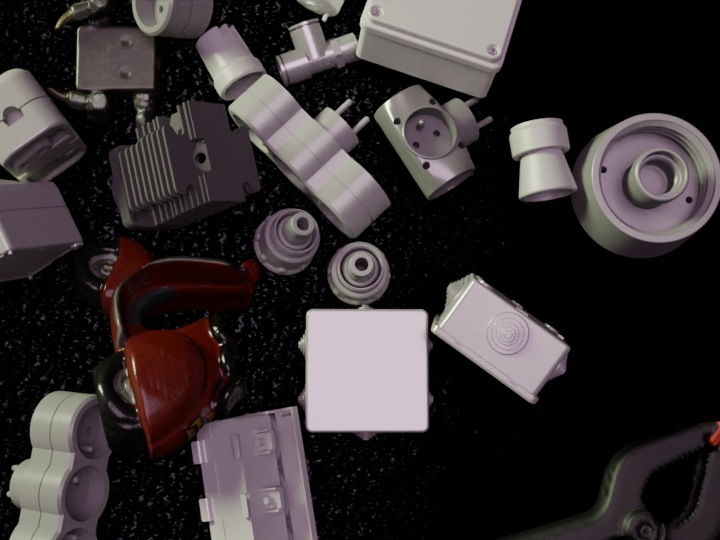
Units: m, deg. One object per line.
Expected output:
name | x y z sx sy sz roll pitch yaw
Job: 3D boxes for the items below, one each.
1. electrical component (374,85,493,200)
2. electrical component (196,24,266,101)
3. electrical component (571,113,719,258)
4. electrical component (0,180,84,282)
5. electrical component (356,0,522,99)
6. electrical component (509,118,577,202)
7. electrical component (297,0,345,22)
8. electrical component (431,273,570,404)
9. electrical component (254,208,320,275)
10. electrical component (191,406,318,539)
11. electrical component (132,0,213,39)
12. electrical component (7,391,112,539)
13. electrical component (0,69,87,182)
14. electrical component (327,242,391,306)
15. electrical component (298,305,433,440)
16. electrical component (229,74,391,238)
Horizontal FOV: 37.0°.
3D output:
electrical component | 0.064 -0.106 0.822 0.079 0.044 0.077 -31 82 -14
electrical component | -0.100 -0.160 0.826 0.040 0.040 0.046 -30 80 -6
electrical component | 0.220 -0.066 0.814 0.108 0.060 0.108 0 83 -2
electrical component | -0.253 -0.030 0.778 0.062 0.096 0.061 -29 84 24
electrical component | 0.064 -0.201 0.819 0.109 0.056 0.108 18 68 0
electrical component | 0.139 -0.083 0.822 0.045 0.045 0.055 -8 82 -3
electrical component | -0.022 -0.235 0.838 0.040 0.040 0.078 26 82 1
electrical component | 0.102 0.046 0.776 0.100 0.100 0.048 36 95 3
electrical component | -0.050 -0.025 0.795 0.048 0.062 0.048 5 74 -17
electrical component | -0.075 0.164 0.764 0.079 0.063 0.121 -15 81 36
electrical component | -0.144 -0.241 0.827 0.074 0.052 0.138 -7 69 -45
electrical component | -0.225 0.156 0.772 0.074 0.052 0.138 2 78 29
electrical component | -0.245 -0.105 0.783 0.054 0.095 0.059 -37 85 -7
electrical component | 0.000 0.000 0.796 0.048 0.062 0.048 0 82 -2
electrical component | 0.004 0.075 0.792 0.100 0.048 0.099 0 82 -2
electrical component | -0.026 -0.097 0.813 0.074 0.052 0.138 -44 86 -7
